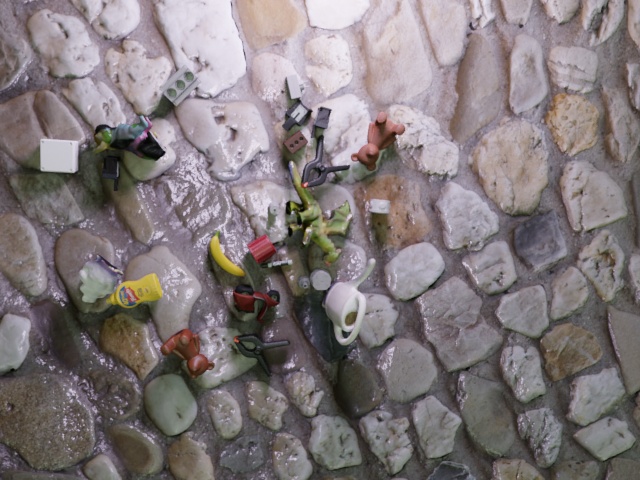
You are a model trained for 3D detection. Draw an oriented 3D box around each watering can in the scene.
[{"bbox_3d":[0.111,0.212,1.924,0.103,0.226,0.346,12,97,-30],"label":"watering can"}]

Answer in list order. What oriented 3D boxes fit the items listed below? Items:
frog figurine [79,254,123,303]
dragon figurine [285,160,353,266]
[{"bbox_3d":[-0.793,0.151,1.821,0.135,0.124,0.160,42,80,-33],"label":"frog figurine"},{"bbox_3d":[0.006,-0.097,1.930,0.243,0.122,0.408,-6,97,-26],"label":"dragon figurine"}]
